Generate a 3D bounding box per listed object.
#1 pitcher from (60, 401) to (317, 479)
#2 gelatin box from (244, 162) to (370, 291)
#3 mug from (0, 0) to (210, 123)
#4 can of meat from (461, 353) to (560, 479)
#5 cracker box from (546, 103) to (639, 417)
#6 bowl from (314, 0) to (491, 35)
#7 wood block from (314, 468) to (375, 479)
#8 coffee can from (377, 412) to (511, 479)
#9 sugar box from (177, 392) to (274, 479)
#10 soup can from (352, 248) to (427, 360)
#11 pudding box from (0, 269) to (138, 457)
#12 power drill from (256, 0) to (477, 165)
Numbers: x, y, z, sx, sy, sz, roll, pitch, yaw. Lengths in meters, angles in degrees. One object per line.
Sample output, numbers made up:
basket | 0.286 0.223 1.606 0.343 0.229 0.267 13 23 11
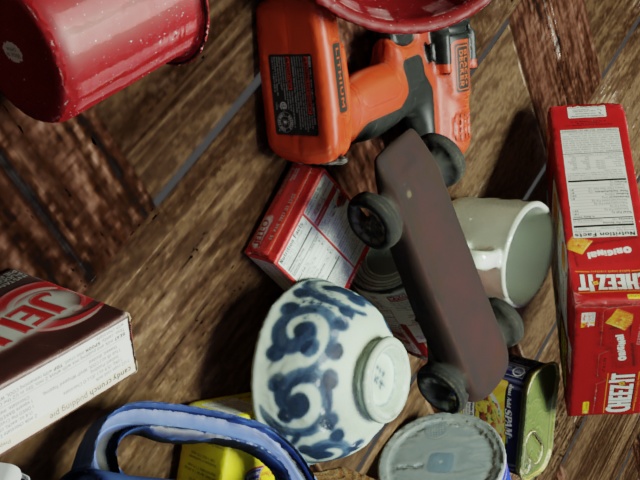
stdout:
pitcher | -0.035 0.192 0.602 0.242 0.145 0.149 12 106 -34
gelatin box | -0.005 0.001 0.718 0.089 0.030 0.073 46 66 -48
mug | -0.119 -0.117 0.495 0.081 0.093 0.117 -39 99 -33
can of meat | 0.154 0.146 0.923 0.057 0.084 0.102 -16 113 -50
cracker box | 0.234 0.016 0.900 0.164 0.072 0.213 76 13 -49
bowl | 0.045 -0.203 0.616 0.162 0.055 0.162 -3 107 -9
wood block | 0.008 0.281 0.771 0.090 0.091 0.206 5 97 -52
coffee can | 0.113 0.227 0.880 0.102 0.103 0.140 -47 134 -33
sugar box | -0.056 0.190 0.696 0.093 0.048 0.176 1 98 -53
soup can | 0.070 0.036 0.794 0.068 0.069 0.102 -61 140 -20
pudding box | -0.155 0.059 0.490 0.113 0.090 0.039 -34 127 -42
power drill | 0.040 -0.132 0.710 0.187 0.057 0.184 -20 109 -47
